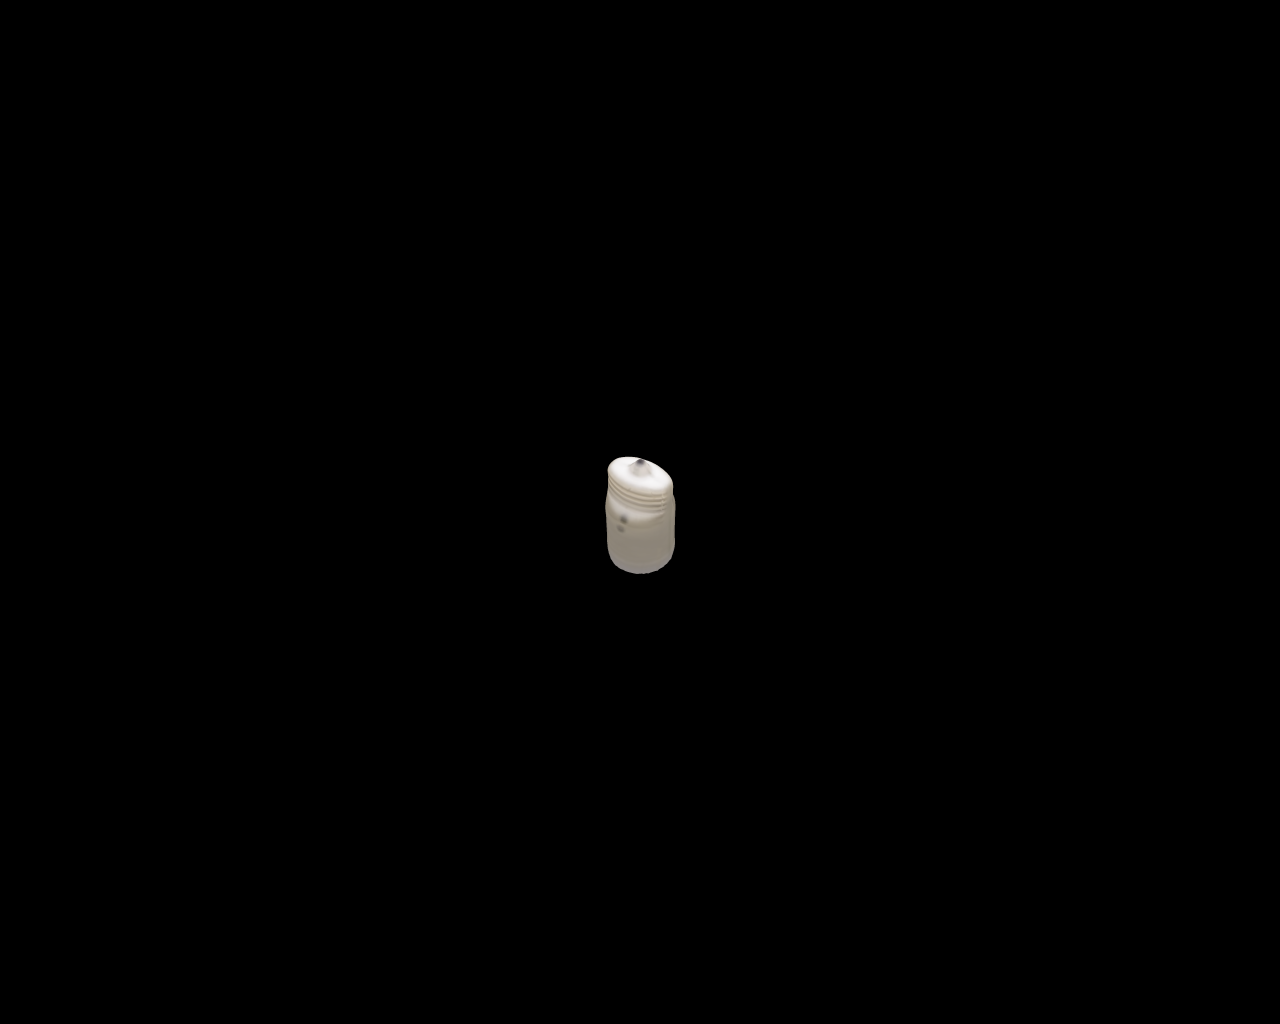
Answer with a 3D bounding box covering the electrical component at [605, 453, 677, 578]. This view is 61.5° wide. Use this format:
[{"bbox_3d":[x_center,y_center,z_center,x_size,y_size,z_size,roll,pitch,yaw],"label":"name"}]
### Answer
[{"bbox_3d":[0.001,-0.003,0.650,0.043,0.043,0.080,0,-45,0],"label":"electrical component"}]
